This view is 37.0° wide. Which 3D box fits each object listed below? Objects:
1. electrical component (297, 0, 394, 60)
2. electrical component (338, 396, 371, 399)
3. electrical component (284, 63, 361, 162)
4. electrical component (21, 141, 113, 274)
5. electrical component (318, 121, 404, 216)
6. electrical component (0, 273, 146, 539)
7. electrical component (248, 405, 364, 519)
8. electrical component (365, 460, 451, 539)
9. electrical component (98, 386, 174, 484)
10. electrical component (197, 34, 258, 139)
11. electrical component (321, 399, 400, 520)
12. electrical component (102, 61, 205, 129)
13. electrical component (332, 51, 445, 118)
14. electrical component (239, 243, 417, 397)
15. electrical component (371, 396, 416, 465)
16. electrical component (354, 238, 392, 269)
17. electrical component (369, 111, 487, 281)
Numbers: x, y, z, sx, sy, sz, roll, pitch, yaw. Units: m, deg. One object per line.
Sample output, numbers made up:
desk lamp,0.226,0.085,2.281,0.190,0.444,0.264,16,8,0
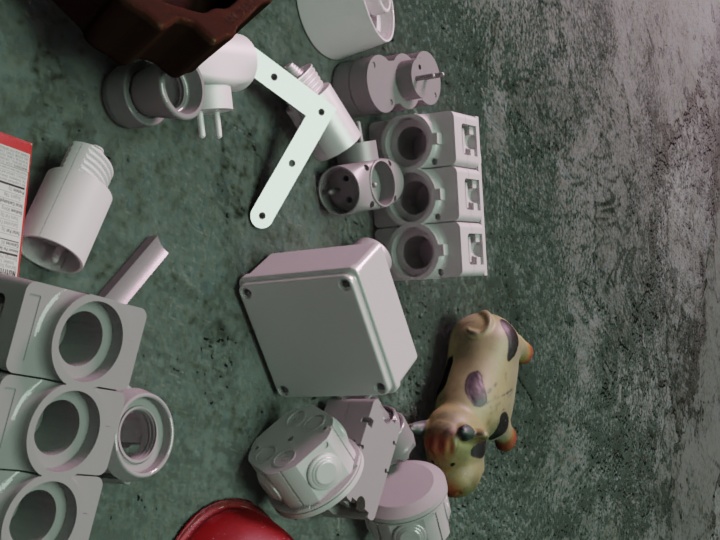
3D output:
electrical component,-0.009,-0.241,0.957,0.099,0.064,0.099,-10,90,-70
electrical component,0.003,0.085,0.937,0.055,0.045,0.045,-39,119,-52
electrical component,-0.039,-0.136,0.894,0.081,0.043,0.043,57,41,-21
electrical component,-0.178,-0.043,0.668,0.043,0.043,0.081,48,48,-44
electrical component,-0.001,-0.092,0.950,0.077,0.044,0.079,-19,102,-56
electrical component,-0.184,0.083,0.601,0.089,0.062,0.150,21,81,-55
electrical component,-0.042,0.147,0.828,0.051,0.080,0.080,60,40,-26
electrical component,0.041,0.209,0.951,0.080,0.080,0.051,-47,131,-49
electrical component,-0.155,0.103,0.675,0.058,0.057,0.078,55,44,-39
electrical component,-0.113,-0.135,0.780,0.077,0.043,0.079,-10,95,-57
electrical component,-0.012,0.156,0.895,0.050,0.056,0.089,52,46,-42
electrical component,-0.140,-0.120,0.726,0.045,0.055,0.045,9,79,-57
electrical component,0.042,-0.175,0.997,0.138,0.074,0.052,-22,105,-56
electrical component,-0.024,0.041,0.840,0.056,0.109,0.108,-48,126,-51
electrical component,0.021,0.141,0.959,0.062,0.043,0.043,63,39,-29
electrical component,0.000,0.000,0.947,0.046,0.040,0.040,-48,126,-41
electrical component,0.062,-0.066,1.002,0.062,0.089,0.150,-1,88,-58
